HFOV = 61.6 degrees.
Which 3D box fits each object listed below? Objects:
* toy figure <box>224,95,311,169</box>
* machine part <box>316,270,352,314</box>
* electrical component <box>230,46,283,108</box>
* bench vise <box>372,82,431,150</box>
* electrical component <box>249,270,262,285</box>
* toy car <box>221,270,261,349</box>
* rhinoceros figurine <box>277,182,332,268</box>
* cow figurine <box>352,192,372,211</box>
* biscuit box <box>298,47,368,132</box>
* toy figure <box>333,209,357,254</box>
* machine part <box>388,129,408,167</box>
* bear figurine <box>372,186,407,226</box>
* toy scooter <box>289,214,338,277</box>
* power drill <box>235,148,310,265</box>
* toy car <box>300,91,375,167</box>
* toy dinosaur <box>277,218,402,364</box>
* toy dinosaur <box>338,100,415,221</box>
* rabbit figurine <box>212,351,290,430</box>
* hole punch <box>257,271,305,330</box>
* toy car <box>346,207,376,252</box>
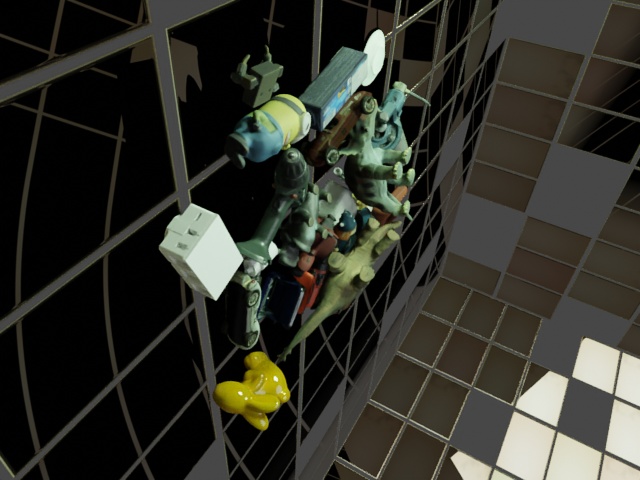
[{"bbox_3d":[-0.087,-0.187,0.902,0.180,0.082,0.089,-36,102,-40],"label":"toy figure"},{"bbox_3d":[0.065,0.110,1.594,0.201,0.087,0.201,-7,119,-68],"label":"machine part"},{"bbox_3d":[-0.098,-0.258,0.856,0.102,0.045,0.078,-46,169,-42],"label":"electrical component"},{"bbox_3d":[0.164,-0.302,1.334,0.223,0.129,0.240,-52,177,3],"label":"bench vise"},{"bbox_3d":[-0.144,0.105,1.129,0.063,0.021,0.094,-63,171,-58],"label":"electrical component"},{"bbox_3d":[-0.158,0.140,1.080,0.056,0.074,0.201,-40,147,-45],"label":"toy car"},{"bbox_3d":[-0.044,-0.036,1.146,0.073,0.112,0.190,27,73,-53],"label":"rhinoceros figurine"},{"bbox_3d":[0.108,-0.067,1.547,0.098,0.068,0.167,-32,143,-74],"label":"cow figurine"},{"bbox_3d":[0.026,-0.306,1.086,0.203,0.063,0.059,-54,157,-30],"label":"biscuit box"},{"bbox_3d":[0.053,-0.015,1.307,0.154,0.058,0.064,116,-31,-51],"label":"toy figure"},{"bbox_3d":[0.218,-0.276,1.583,0.079,0.079,0.243,-66,160,-5],"label":"machine part"},{"bbox_3d":[0.193,-0.082,1.666,0.132,0.120,0.195,-62,161,-25],"label":"bear figurine"},{"bbox_3d":[-0.003,-0.004,1.222,0.135,0.075,0.184,-47,-168,37],"label":"toy scooter"},{"bbox_3d":[-0.087,-0.059,1.000,0.232,0.086,0.207,74,38,-86],"label":"power drill"},{"bbox_3d":[0.035,-0.236,1.114,0.202,0.089,0.053,-55,131,-10],"label":"toy car"},{"bbox_3d":[0.057,0.099,1.263,0.471,0.105,0.198,-43,166,-33],"label":"toy dinosaur"},{"bbox_3d":[0.123,-0.152,1.298,0.404,0.192,0.131,71,38,-56],"label":"toy dinosaur"},{"bbox_3d":[-0.162,0.355,1.226,0.173,0.163,0.121,2,123,-50],"label":"rabbit figurine"},{"bbox_3d":[-0.103,0.130,1.207,0.116,0.092,0.142,-151,-103,-70],"label":"hole punch"},{"bbox_3d":[0.106,-0.002,1.463,0.103,0.109,0.161,31,119,-31],"label":"toy car"}]
